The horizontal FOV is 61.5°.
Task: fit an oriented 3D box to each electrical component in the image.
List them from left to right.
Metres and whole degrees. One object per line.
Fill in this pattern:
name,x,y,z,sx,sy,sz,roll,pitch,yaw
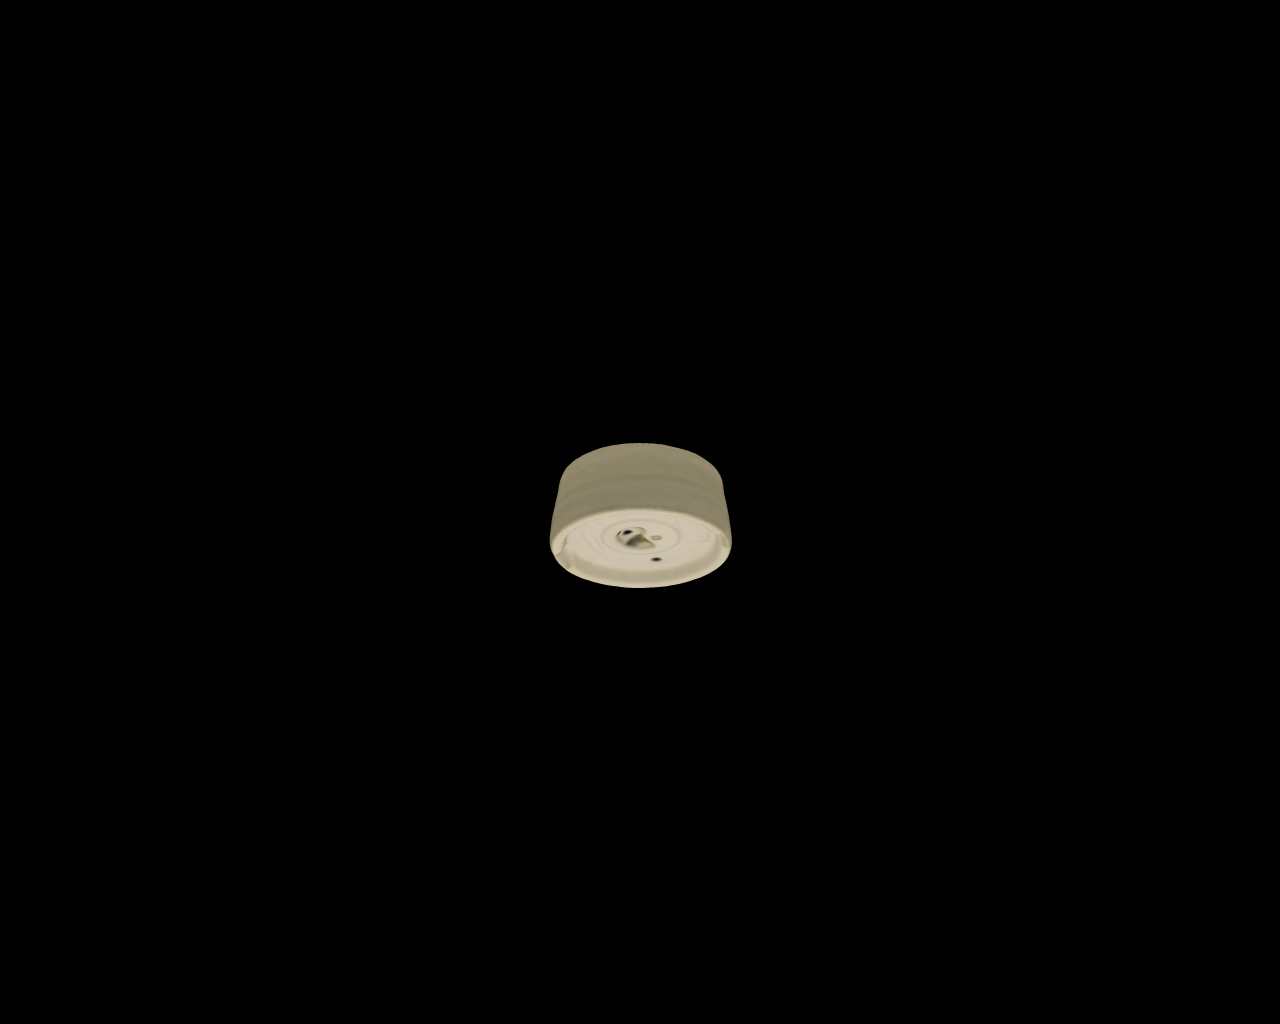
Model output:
electrical component,0.001,-0.003,0.650,0.108,0.060,0.108,0,-28,0
